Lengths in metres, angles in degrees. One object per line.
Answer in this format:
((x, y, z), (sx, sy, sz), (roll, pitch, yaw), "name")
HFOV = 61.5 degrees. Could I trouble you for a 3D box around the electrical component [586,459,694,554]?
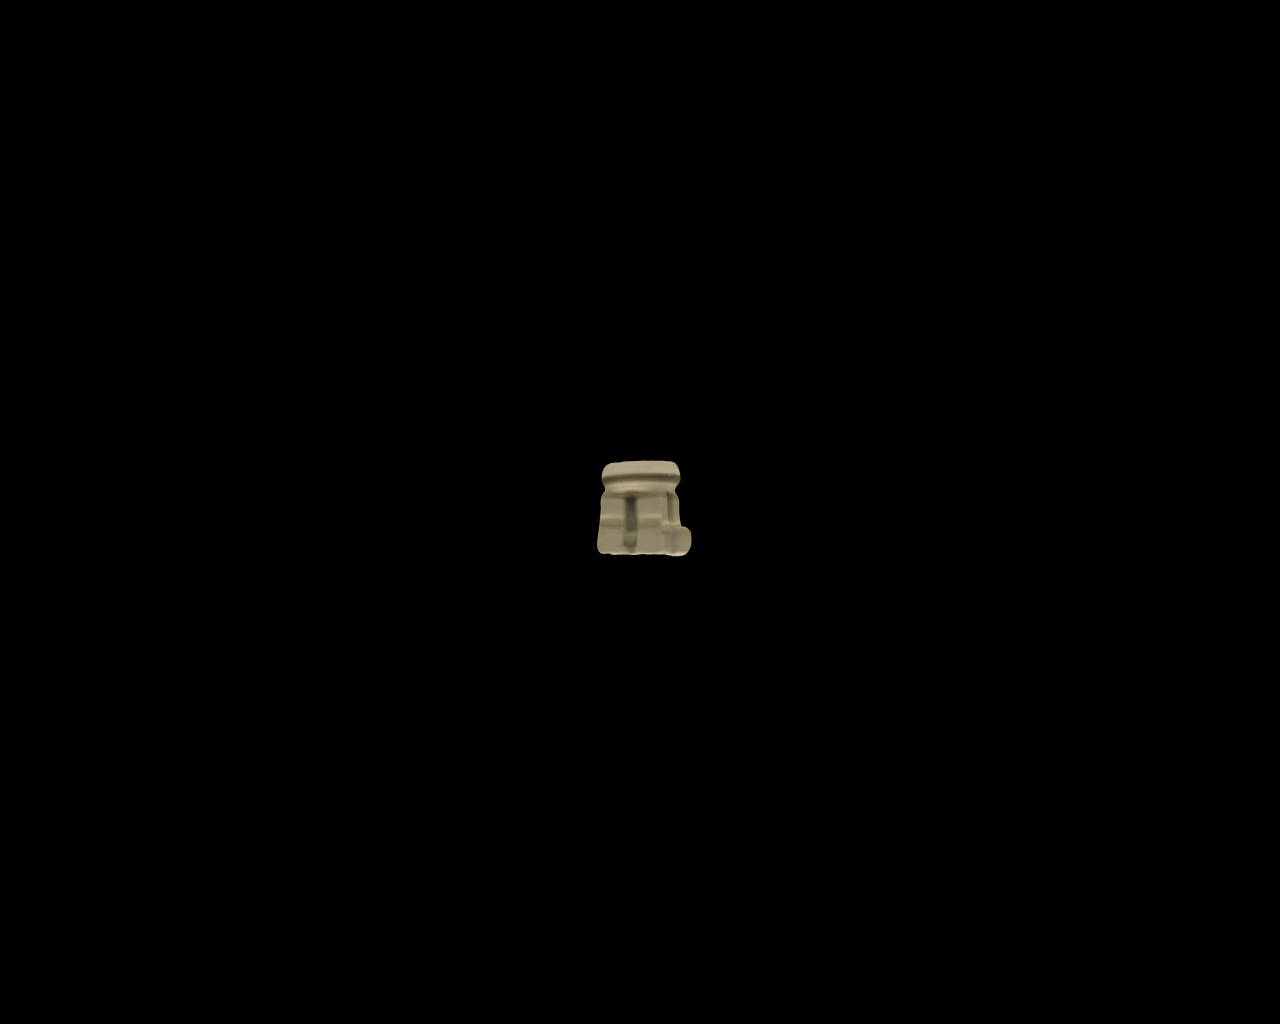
((0.001, -0.003, 0.650), (0.066, 0.055, 0.048), (-1, -4, 20), "electrical component")
